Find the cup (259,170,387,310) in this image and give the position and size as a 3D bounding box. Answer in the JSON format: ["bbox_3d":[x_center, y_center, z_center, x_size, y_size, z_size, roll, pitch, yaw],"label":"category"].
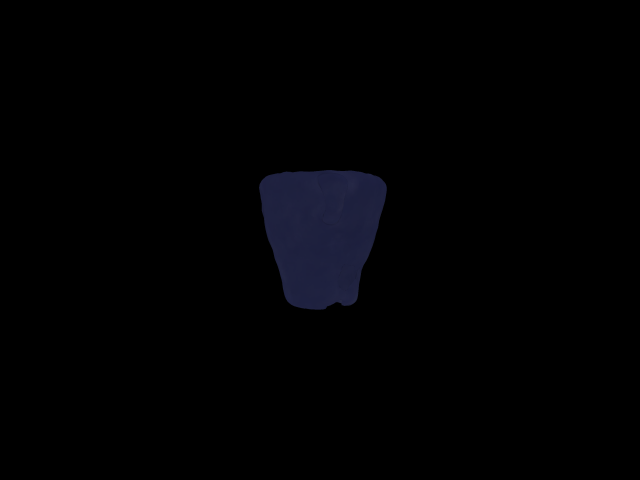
[{"bbox_3d":[0.004,0.001,0.400,0.092,0.095,0.117,0,0,-7],"label":"cup"}]
